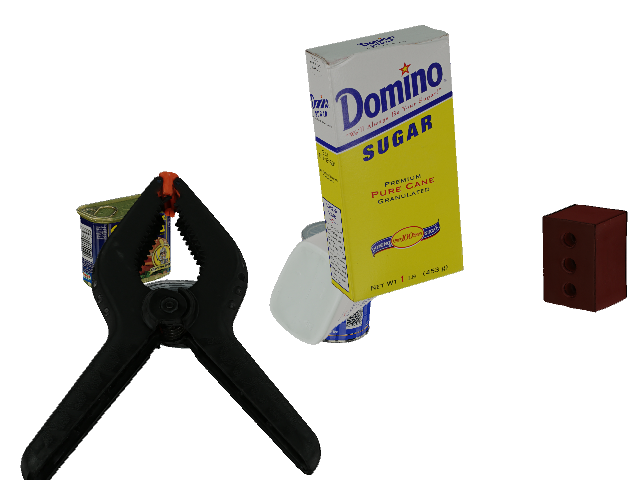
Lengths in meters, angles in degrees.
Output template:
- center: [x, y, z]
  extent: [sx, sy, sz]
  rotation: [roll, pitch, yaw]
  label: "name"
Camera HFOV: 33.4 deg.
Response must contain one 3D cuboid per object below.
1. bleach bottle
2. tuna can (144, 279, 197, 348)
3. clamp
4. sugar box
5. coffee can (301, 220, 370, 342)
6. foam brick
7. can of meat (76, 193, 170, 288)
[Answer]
- center: [0.056, 0.014, 1.065]
  extent: [0.068, 0.103, 0.250]
  rotation: [37, 33, 20]
  label: "bleach bottle"
- center: [-0.118, 0.063, 0.926]
  extent: [0.086, 0.034, 0.086]
  rotation: [6, 16, -2]
  label: "tuna can"
- center: [-0.080, 0.052, 0.639]
  extent: [0.164, 0.210, 0.036]
  rotation: [5, -33, -4]
  label: "clamp"
- center: [0.047, -0.053, 0.744]
  extent: [0.093, 0.176, 0.048]
  rotation: [-16, 27, -19]
  label: "sugar box"
- center: [0.022, 0.056, 1.471]
  extent: [0.103, 0.140, 0.103]
  rotation: [3, 23, -1]
  label: "coffee can"
- center: [0.221, 0.014, 0.892]
  extent: [0.053, 0.078, 0.051]
  rotation: [11, 23, 44]
  label: "foam brick"
- center: [-0.210, 0.002, 1.156]
  extent: [0.101, 0.084, 0.058]
  rotation: [-15, 25, -40]
  label: "can of meat"
